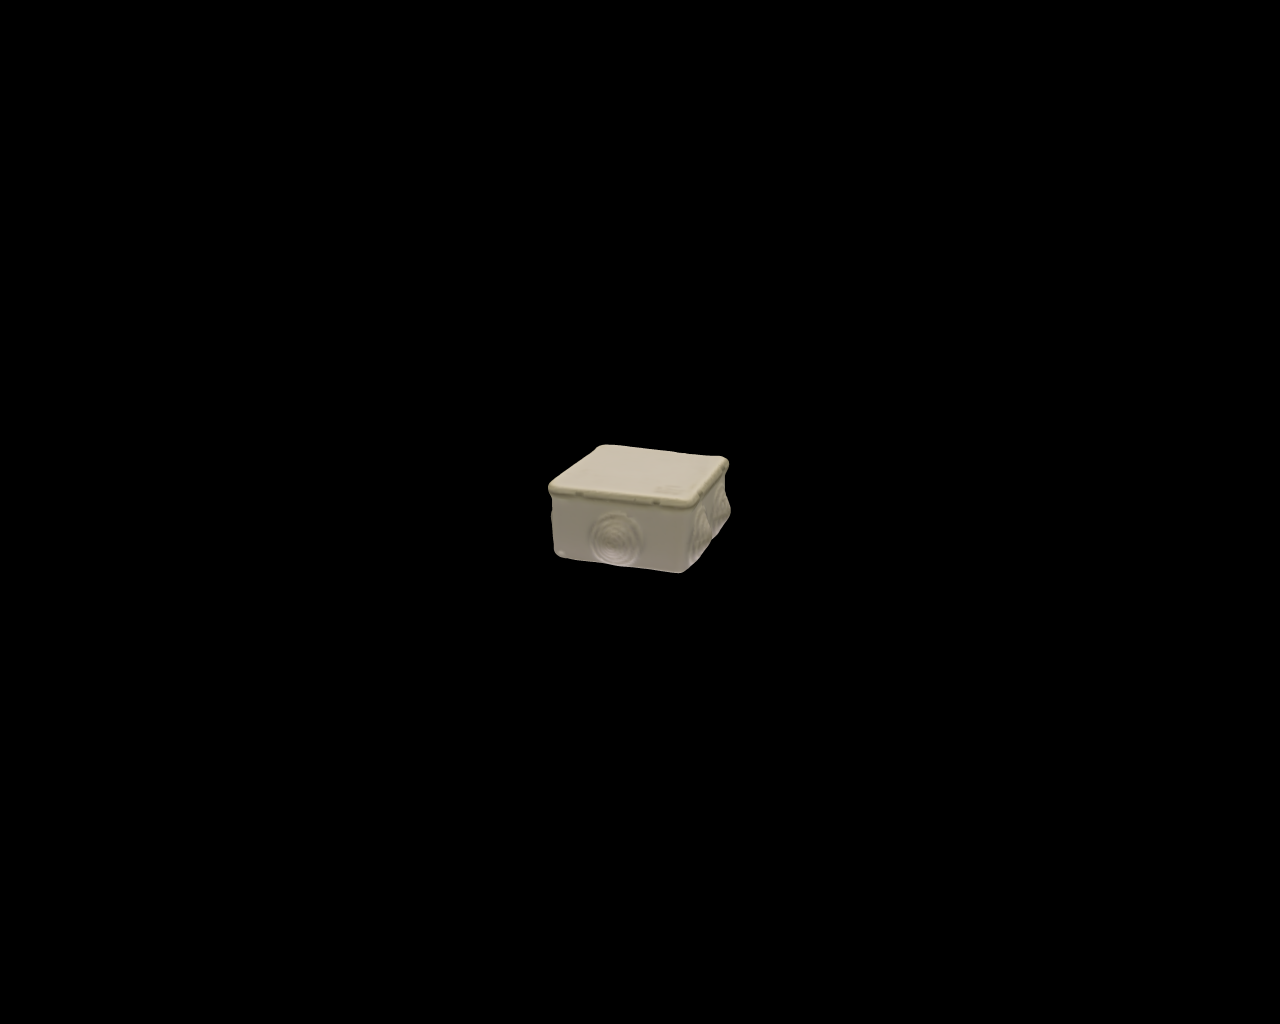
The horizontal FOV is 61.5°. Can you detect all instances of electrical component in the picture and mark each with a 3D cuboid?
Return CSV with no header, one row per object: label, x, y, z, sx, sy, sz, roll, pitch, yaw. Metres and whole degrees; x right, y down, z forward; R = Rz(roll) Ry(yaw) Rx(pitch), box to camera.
electrical component,0.001,-0.003,0.650,0.100,0.048,0.100,7,22,18
